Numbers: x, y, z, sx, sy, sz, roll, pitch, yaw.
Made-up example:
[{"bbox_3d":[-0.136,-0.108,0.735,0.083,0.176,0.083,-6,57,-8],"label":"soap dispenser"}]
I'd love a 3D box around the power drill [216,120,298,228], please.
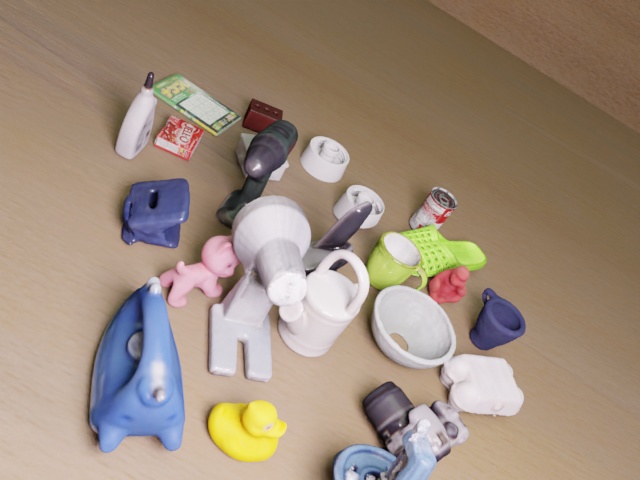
[{"bbox_3d":[-0.111,-0.115,1.028,0.075,0.208,0.230,29,40,-5],"label":"power drill"}]

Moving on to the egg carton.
[{"bbox_3d":[0.288,0.262,1.022,0.151,0.069,0.107,10,45,-25],"label":"egg carton"}]

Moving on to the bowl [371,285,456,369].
[{"bbox_3d":[0.154,0.167,1.024,0.168,0.074,0.167,19,42,-17],"label":"bowl"}]

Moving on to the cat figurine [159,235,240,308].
[{"bbox_3d":[-0.177,0.037,0.900,0.128,0.117,0.067,-16,59,-43],"label":"cat figurine"}]

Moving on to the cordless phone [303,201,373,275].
[{"bbox_3d":[0.009,0.004,1.006,0.094,0.185,0.148,44,41,14],"label":"cordless phone"}]

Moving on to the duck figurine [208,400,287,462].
[{"bbox_3d":[-0.094,0.245,0.770,0.104,0.086,0.077,28,40,-6],"label":"duck figurine"}]

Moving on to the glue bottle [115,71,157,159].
[{"bbox_3d":[-0.322,-0.229,1.031,0.037,0.173,0.078,29,39,-5],"label":"glue bottle"}]

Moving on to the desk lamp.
[{"bbox_3d":[-0.083,0.069,0.855,0.118,0.213,0.203,13,43,-23],"label":"desk lamp"}]

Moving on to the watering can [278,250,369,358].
[{"bbox_3d":[0.010,0.098,0.904,0.101,0.194,0.173,38,40,6],"label":"watering can"}]

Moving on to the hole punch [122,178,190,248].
[{"bbox_3d":[-0.271,-0.051,0.947,0.101,0.091,0.108,11,44,-24],"label":"hole punch"}]

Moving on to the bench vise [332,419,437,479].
[{"bbox_3d":[0.094,0.330,0.704,0.122,0.219,0.207,0,50,-34],"label":"bench vise"}]

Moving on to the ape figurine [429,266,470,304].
[{"bbox_3d":[0.269,0.087,1.169,0.078,0.092,0.076,32,39,-1],"label":"ape figurine"}]

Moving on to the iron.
[{"bbox_3d":[-0.226,0.135,0.748,0.119,0.141,0.258,8,45,-27],"label":"iron"}]

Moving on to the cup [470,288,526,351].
[{"bbox_3d":[0.335,0.164,1.133,0.092,0.095,0.117,4,48,-31],"label":"cup"}]

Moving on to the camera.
[{"bbox_3d":[0.142,0.279,0.881,0.144,0.100,0.136,-14,59,-42],"label":"camera"}]
